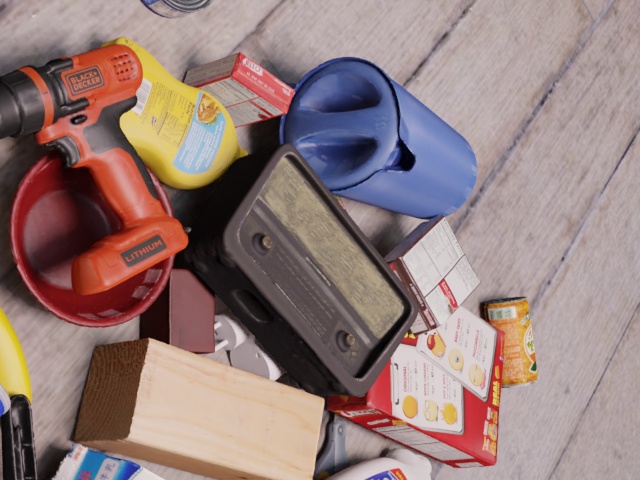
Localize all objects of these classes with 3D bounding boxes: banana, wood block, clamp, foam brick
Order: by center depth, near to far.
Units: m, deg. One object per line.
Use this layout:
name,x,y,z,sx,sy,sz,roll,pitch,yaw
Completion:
clamp,-0.216,0.247,0.832,0.036,0.165,0.210,9,102,-59
banana,-0.289,0.067,0.859,0.197,0.037,0.069,52,59,-26
wood block,-0.106,0.163,0.973,0.205,0.091,0.090,26,64,-38
foam brick,-0.132,0.067,0.990,0.052,0.051,0.078,7,80,-40

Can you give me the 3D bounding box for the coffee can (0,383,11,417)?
coffee can,-0.312,0.146,0.783,0.102,0.103,0.140,51,55,-25

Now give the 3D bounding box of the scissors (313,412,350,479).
scissors,0.007,0.210,1.117,0.096,0.016,0.202,-3,86,-53

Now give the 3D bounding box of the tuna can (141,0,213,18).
tuna can,-0.141,-0.259,1.032,0.085,0.034,0.086,6,81,-42

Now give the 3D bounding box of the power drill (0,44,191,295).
power drill,-0.197,-0.054,0.865,0.184,0.057,0.187,-29,104,-39

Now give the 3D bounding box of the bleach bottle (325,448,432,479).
bleach bottle,0.052,0.267,1.096,0.250,0.068,0.102,-18,81,-61

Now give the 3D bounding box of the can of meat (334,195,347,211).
can of meat,-0.007,0.001,1.108,0.101,0.058,0.084,-38,107,-39

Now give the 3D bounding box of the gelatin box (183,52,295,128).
gelatin box,-0.080,-0.145,1.035,0.073,0.089,0.030,31,64,-35

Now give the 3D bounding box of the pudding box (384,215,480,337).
pudding box,0.117,0.037,1.141,0.090,0.039,0.113,60,39,-8

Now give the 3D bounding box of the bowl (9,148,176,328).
bowl,-0.206,-0.003,0.928,0.161,0.055,0.162,6,80,-41

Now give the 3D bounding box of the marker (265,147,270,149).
marker,-0.074,-0.049,1.078,0.020,0.020,0.121,49,56,-27

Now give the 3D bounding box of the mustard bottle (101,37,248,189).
mustard bottle,-0.135,-0.102,1.002,0.191,0.058,0.096,31,66,-35

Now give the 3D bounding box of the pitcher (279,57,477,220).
pitcher,0.065,-0.098,1.116,0.242,0.145,0.149,18,56,-59

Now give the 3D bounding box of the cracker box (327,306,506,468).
cracker box,0.112,0.143,1.178,0.213,0.072,0.164,30,57,-35
